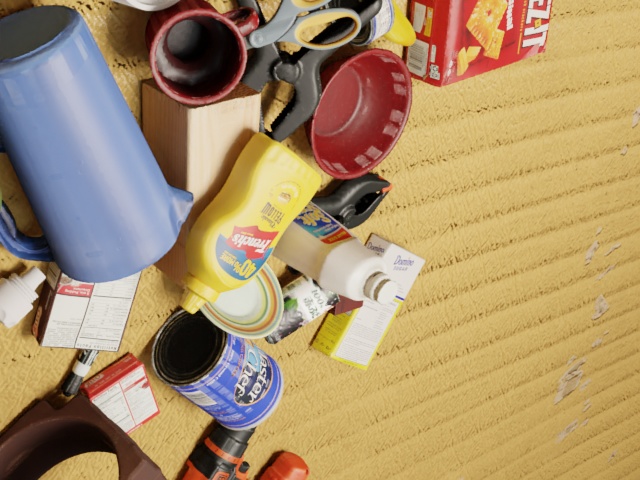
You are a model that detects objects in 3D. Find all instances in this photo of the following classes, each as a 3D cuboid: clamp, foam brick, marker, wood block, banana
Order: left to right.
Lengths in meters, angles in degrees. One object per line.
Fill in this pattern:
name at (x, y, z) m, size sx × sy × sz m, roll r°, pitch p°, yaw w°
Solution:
marker at (-0.249, 0.118, 1.169) m, size 0.020 × 0.020 × 0.121 m, roll 25°, pitch 95°, yaw -51°
wood block at (-0.127, -0.065, 1.120) m, size 0.090 × 0.091 × 0.206 m, roll -19°, pitch 128°, yaw -37°
clamp at (-0.046, -0.193, 1.139) m, size 0.164 × 0.036 × 0.210 m, roll 17°, pitch 119°, yaw -15°
clamp at (0.020, -0.040, 1.326) m, size 0.171 × 0.039 × 0.120 m, roll -41°, pitch 153°, yaw -22°
foam brick at (0.025, 0.050, 1.384) m, size 0.052 × 0.051 × 0.078 m, roll -14°, pitch 124°, yaw -39°
banana at (0.070, -0.294, 1.217) m, size 0.069 × 0.037 × 0.198 m, roll -29°, pitch 133°, yaw -15°

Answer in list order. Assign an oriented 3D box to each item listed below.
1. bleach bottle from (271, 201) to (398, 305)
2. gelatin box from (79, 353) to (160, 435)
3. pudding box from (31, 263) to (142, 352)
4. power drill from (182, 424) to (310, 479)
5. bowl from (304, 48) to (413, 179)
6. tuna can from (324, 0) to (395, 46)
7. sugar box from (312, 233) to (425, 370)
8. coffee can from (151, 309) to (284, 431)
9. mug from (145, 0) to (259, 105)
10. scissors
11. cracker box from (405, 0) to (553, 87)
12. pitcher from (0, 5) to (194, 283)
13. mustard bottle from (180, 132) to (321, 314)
bleach bottle at (-0.008, 0.001, 1.160) m, size 0.102 × 0.251 × 0.068 m, roll -2°, pitch 116°, yaw -45°
gelatin box at (-0.229, 0.183, 1.224) m, size 0.073 × 0.030 × 0.089 m, roll -33°, pitch 135°, yaw -25°
pudding box at (-0.241, 0.059, 1.111) m, size 0.089 × 0.039 × 0.113 m, roll 9°, pitch 111°, yaw -34°
power drill at (-0.096, 0.303, 1.422) m, size 0.184 × 0.057 × 0.187 m, roll -55°, pitch 138°, yaw 2°
bowl at (0.034, -0.155, 1.256) m, size 0.161 × 0.055 × 0.162 m, roll -25°, pitch 131°, yaw -34°
tuna can at (0.041, -0.258, 1.173) m, size 0.033 × 0.086 × 0.086 m, roll -35°, pitch 135°, yaw -24°
sugar box at (0.067, 0.085, 1.457) m, size 0.093 × 0.048 × 0.176 m, roll 26°, pitch 91°, yaw -51°
coffee can at (-0.119, 0.152, 1.260) m, size 0.103 × 0.103 × 0.140 m, roll -51°, pitch 140°, yaw -8°
mug at (-0.114, -0.194, 1.033) m, size 0.117 × 0.081 × 0.093 m, roll -30°, pitch 121°, yaw -1°
scissors at (-0.058, -0.226, 1.083) m, size 0.201 × 0.016 × 0.096 m, roll -7°, pitch 115°, yaw -7°
cracker box at (0.206, -0.296, 1.331) m, size 0.213 × 0.072 × 0.164 m, roll -23°, pitch 129°, yaw -37°
pitcher at (-0.235, -0.084, 0.981) m, size 0.149 × 0.145 × 0.243 m, roll -48°, pitch 138°, yaw -31°
mustard bottle at (-0.082, -0.009, 1.085) m, size 0.191 × 0.058 × 0.096 m, roll -55°, pitch 142°, yaw -1°
